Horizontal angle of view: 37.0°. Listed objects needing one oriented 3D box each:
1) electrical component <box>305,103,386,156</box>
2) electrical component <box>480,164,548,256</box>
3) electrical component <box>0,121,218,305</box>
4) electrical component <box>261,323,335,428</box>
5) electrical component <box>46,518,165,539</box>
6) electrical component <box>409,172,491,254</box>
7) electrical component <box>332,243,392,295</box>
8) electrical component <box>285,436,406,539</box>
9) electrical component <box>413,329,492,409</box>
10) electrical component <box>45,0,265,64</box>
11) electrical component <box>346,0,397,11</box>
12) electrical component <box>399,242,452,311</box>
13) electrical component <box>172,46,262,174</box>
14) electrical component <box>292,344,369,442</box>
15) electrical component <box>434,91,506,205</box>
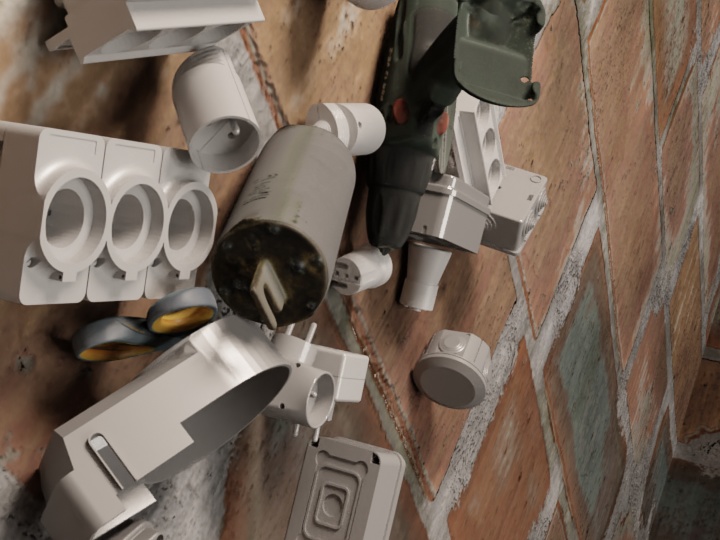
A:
[{"bbox_3d":[-0.016,-0.112,0.866,0.081,0.043,0.043,-17,114,-61],"label":"electrical component"},{"bbox_3d":[0.145,-0.071,1.148,0.099,0.100,0.048,-55,157,-41],"label":"electrical component"},{"bbox_3d":[-0.150,-0.031,0.608,0.150,0.062,0.089,-1,100,-64],"label":"electrical component"},{"bbox_3d":[-0.056,0.074,0.818,0.079,0.077,0.043,-69,152,-19],"label":"electrical component"},{"bbox_3d":[-0.163,0.218,0.681,0.078,0.057,0.113,-38,132,-54],"label":"electrical component"},{"bbox_3d":[0.070,-0.057,1.021,0.113,0.078,0.057,17,87,-64],"label":"electrical component"},{"bbox_3d":[0.000,0.000,0.948,0.046,0.040,0.040,-24,121,-53],"label":"electrical component"},{"bbox_3d":[-0.012,0.210,0.959,0.057,0.078,0.113,24,78,-61],"label":"electrical component"},{"bbox_3d":[0.101,0.106,1.145,0.051,0.080,0.080,-62,150,-42],"label":"electrical component"},{"bbox_3d":[-0.116,-0.160,0.616,0.121,0.079,0.063,-27,95,-58],"label":"electrical component"},{"bbox_3d":[0.006,-0.247,0.803,0.064,0.099,0.099,1,99,-57],"label":"electrical component"},{"bbox_3d":[0.063,0.008,1.076,0.044,0.044,0.065,4,101,-64],"label":"electrical component"},{"bbox_3d":[-0.090,-0.101,0.648,0.043,0.043,0.081,64,2,-51],"label":"electrical component"},{"bbox_3d":[-0.038,0.100,0.878,0.047,0.066,0.076,17,84,-64],"label":"electrical component"},{"bbox_3d":[0.102,-0.128,1.076,0.078,0.063,0.121,-60,148,-34],"label":"electrical component"}]
